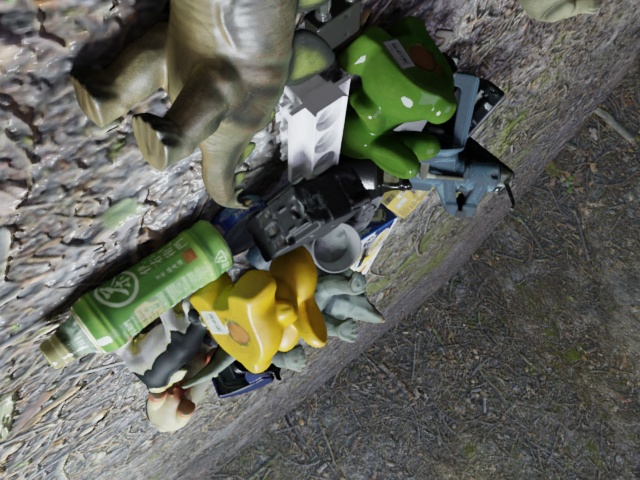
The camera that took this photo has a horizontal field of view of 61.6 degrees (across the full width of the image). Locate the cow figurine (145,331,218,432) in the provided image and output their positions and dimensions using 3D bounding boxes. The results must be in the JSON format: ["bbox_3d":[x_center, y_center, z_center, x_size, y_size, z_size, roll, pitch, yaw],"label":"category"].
[{"bbox_3d":[-0.206,0.212,0.847,0.127,0.085,0.195,-57,-173,39],"label":"cow figurine"}]

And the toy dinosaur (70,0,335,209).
[{"bbox_3d":[-0.070,-0.135,0.399,0.198,0.105,0.471,-37,166,-31],"label":"toy dinosaur"}]

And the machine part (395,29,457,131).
[{"bbox_3d":[0.113,-0.178,0.736,0.079,0.079,0.243,-27,155,-42],"label":"machine part"}]

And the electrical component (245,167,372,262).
[{"bbox_3d":[-0.020,-0.027,0.654,0.115,0.058,0.134,-22,172,-43],"label":"electrical component"}]

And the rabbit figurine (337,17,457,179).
[{"bbox_3d":[0.080,-0.153,0.645,0.121,0.159,0.170,-42,180,-39],"label":"rabbit figurine"}]

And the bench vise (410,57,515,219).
[{"bbox_3d":[0.204,-0.157,0.836,0.129,0.224,0.240,-53,152,-62],"label":"bench vise"}]

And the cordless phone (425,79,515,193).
[{"bbox_3d":[0.278,-0.181,0.914,0.146,0.184,0.088,-47,158,11],"label":"cordless phone"}]

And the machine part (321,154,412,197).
[{"bbox_3d":[0.052,-0.098,0.721,0.139,0.084,0.039,-3,174,10],"label":"machine part"}]

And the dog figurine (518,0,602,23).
[{"bbox_3d":[0.281,-0.346,0.719,0.190,0.121,0.172,-22,153,-18],"label":"dog figurine"}]

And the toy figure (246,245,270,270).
[{"bbox_3d":[-0.047,-0.022,0.781,0.154,0.058,0.064,-51,167,8],"label":"toy figure"}]

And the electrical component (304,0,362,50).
[{"bbox_3d":[0.015,-0.214,0.530,0.063,0.021,0.094,-39,162,-15],"label":"electrical component"}]

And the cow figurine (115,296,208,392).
[{"bbox_3d":[-0.191,0.128,0.737,0.167,0.098,0.068,-41,161,6],"label":"cow figurine"}]

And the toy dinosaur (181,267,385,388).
[{"bbox_3d":[-0.060,0.122,0.870,0.405,0.131,0.192,-13,-172,-31],"label":"toy dinosaur"}]

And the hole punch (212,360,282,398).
[{"bbox_3d":[-0.148,0.224,1.001,0.115,0.142,0.092,11,124,-44],"label":"hole punch"}]

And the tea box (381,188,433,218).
[{"bbox_3d":[0.152,-0.105,1.004,0.098,0.068,0.169,-46,163,9],"label":"tea box"}]

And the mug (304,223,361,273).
[{"bbox_3d":[-0.002,-0.003,0.865,0.080,0.109,0.107,-67,-159,3],"label":"mug"}]

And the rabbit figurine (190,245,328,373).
[{"bbox_3d":[-0.053,0.078,0.701,0.122,0.162,0.173,-18,-157,41],"label":"rabbit figurine"}]
